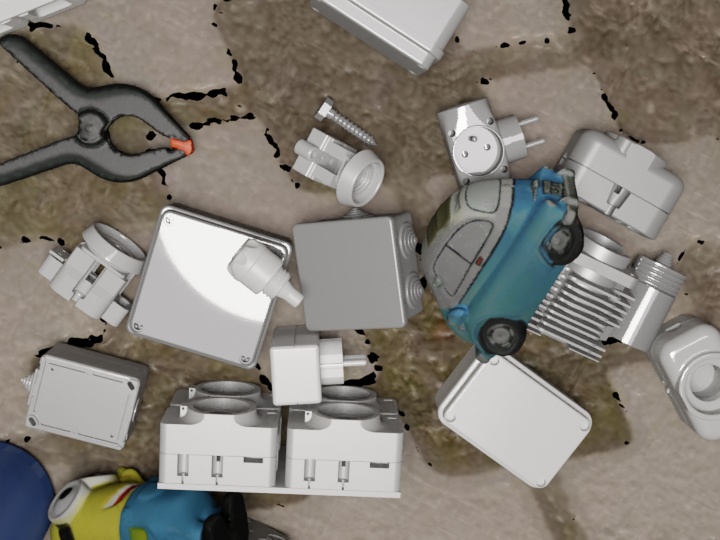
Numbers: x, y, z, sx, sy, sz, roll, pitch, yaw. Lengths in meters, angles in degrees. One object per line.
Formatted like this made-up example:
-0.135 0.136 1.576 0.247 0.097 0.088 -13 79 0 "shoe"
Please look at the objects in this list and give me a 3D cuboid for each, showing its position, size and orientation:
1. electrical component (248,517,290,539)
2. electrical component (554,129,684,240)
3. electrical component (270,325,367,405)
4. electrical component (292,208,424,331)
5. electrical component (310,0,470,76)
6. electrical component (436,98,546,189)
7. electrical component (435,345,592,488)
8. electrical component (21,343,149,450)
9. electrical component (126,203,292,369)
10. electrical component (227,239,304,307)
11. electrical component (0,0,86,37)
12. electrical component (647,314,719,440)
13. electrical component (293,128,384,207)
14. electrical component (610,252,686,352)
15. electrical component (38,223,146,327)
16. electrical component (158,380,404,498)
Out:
-0.099 0.242 0.901 0.080 0.080 0.051 20 92 -5 "electrical component"
0.210 -0.074 0.876 0.095 0.053 0.059 28 97 -6 "electrical component"
-0.032 0.075 0.875 0.076 0.083 0.047 -3 99 -2 "electrical component"
0.000 0.000 0.868 0.100 0.048 0.099 -4 99 26 "electrical component"
0.020 -0.206 0.838 0.113 0.078 0.057 32 93 -6 "electrical component"
0.111 -0.102 0.873 0.079 0.044 0.077 -18 99 1 "electrical component"
0.127 0.119 0.900 0.113 0.057 0.078 36 96 -6 "electrical component"
-0.229 0.100 0.884 0.096 0.061 0.061 15 98 -4 "electrical component"
-0.121 0.012 0.876 0.109 0.056 0.108 17 97 -5 "electrical component"
-0.070 0.006 0.830 0.061 0.035 0.035 39 95 -9 "electrical component"
-0.301 -0.225 0.832 0.150 0.061 0.089 -21 99 1 "electrical component"
0.286 0.090 0.900 0.054 0.059 0.095 -29 98 2 "electrical component"
-0.014 -0.081 0.861 0.055 0.066 0.048 32 98 27 "electrical component"
0.239 0.023 0.896 0.043 0.043 0.081 25 97 -5 "electrical component"
-0.211 -0.001 0.872 0.078 0.058 0.057 37 98 -6 "electrical component"
-0.062 0.134 0.872 0.186 0.105 0.060 3 98 -2 "electrical component"
